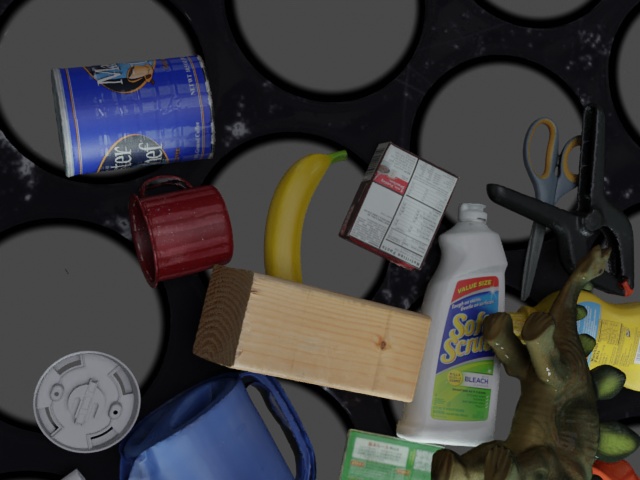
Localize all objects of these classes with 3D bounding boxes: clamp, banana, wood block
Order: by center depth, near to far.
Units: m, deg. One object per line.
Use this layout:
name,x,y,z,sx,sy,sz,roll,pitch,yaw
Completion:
wood block,-0.006,0.092,1.036,0.205,0.090,0.091,16,85,-31
banana,-0.024,-0.007,1.092,0.069,0.037,0.198,16,85,-13
clamp,0.275,-0.020,1.153,0.164,0.036,0.210,-30,106,-17

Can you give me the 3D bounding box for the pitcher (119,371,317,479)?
pitcher,-0.070,0.254,1.034,0.149,0.145,0.243,-29,100,7

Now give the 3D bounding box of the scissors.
scissors,0.262,-0.035,1.177,0.096,0.016,0.202,-1,89,-14

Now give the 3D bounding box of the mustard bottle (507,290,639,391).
mustard bottle,0.285,0.104,1.156,0.191,0.058,0.096,11,95,-14

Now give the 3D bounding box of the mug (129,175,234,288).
mug,-0.139,-0.016,1.045,0.081,0.093,0.117,-13,55,-19

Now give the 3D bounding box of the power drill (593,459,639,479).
power drill,0.389,0.225,1.162,0.187,0.057,0.184,-32,113,-10

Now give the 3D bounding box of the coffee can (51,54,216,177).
coffee can,-0.179,-0.120,1.022,0.140,0.103,0.103,-8,91,-15

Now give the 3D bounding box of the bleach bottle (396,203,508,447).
bleach bottle,0.142,0.086,1.120,0.102,0.068,0.251,7,85,-16

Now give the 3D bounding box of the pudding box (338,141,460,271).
pudding box,0.083,-0.035,1.120,0.090,0.039,0.113,26,84,-13
